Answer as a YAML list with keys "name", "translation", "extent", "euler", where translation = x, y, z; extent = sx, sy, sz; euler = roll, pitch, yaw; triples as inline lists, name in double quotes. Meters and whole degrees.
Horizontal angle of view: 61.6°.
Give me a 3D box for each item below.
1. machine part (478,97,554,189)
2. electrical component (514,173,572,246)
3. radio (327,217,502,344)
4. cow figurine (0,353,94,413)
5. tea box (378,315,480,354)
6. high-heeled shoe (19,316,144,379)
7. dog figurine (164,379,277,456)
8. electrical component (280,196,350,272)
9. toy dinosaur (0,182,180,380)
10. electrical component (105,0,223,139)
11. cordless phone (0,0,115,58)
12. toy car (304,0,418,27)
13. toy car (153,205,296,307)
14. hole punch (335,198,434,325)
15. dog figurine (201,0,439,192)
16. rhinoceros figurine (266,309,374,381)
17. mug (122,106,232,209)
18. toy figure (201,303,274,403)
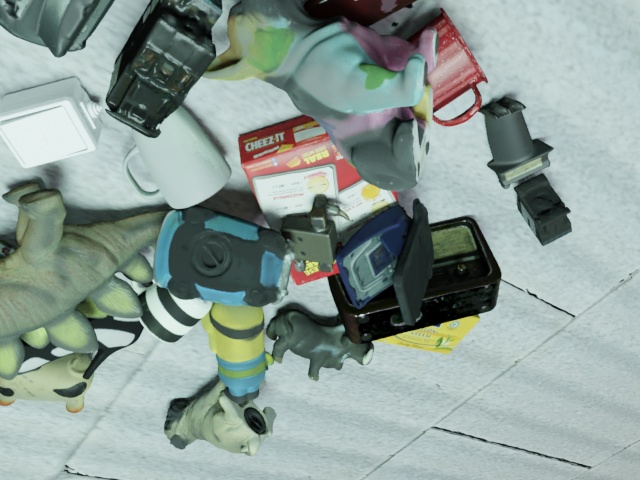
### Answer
- name: "machine part"
  translation: [0.251, -0.126, 0.695]
  extent: [0.084, 0.039, 0.138]
  euler: [-25, 134, 20]
- name: "electrical component"
  translation: [0.319, -0.035, 0.764]
  extent: [0.048, 0.075, 0.119]
  euler: [-28, 152, 11]
- name: "radio"
  translation: [0.129, 0.056, 0.761]
  extent: [0.230, 0.131, 0.073]
  euler: [-14, 135, -1]
- name: "cow figurine"
  translation: [-0.428, 0.183, 0.774]
  extent: [0.195, 0.085, 0.127]
  euler: [17, 131, -23]
- name: "tea box"
  translation: [0.158, 0.120, 0.869]
  extent: [0.169, 0.068, 0.098]
  euler: [14, 127, -23]
- name: "high-heeled shoe"
  translation: [-0.356, 0.099, 0.707]
  extent: [0.248, 0.086, 0.145]
  euler: [32, 90, -37]
- name: "dog figurine"
  translation: [-0.180, 0.320, 0.901]
  extent: [0.190, 0.172, 0.121]
  euler: [-42, 117, 14]
- name: "electrical component"
  translation: [-0.002, -0.003, 0.644]
  extent: [0.078, 0.045, 0.102]
  euler: [5, 136, 23]
- name: "toy dinosaur"
  translation: [-0.308, 0.034, 0.625]
  extent: [0.471, 0.105, 0.198]
  euler: [-25, 119, -16]
- name: "electrical component"
  translation: [-0.142, -0.179, 0.501]
  extent: [0.058, 0.115, 0.134]
  euler: [27, 122, -34]
- name: "cordless phone"
  translation: [-0.255, -0.258, 0.442]
  extent: [0.184, 0.089, 0.146]
  euler: [37, 115, -24]
- name: "toy car"
  translation: [0.076, -0.255, 0.526]
  extent: [0.202, 0.053, 0.089]
  euler: [-25, 121, 15]
- name: "toy car"
  translation: [-0.106, 0.020, 0.639]
  extent: [0.162, 0.103, 0.109]
  euler: [9, 91, 5]
- name: "hole punch"
  translation: [0.085, 0.027, 0.660]
  extent: [0.092, 0.116, 0.142]
  euler: [8, 143, 30]
- name: "dog figurine"
  translation: [-0.001, -0.146, 0.521]
  extent: [0.219, 0.108, 0.191]
  euler: [12, 136, 17]
- name: "rhinoceros figurine"
  translation: [0.003, 0.163, 0.874]
  extent: [0.190, 0.073, 0.112]
  euler: [26, 110, -30]
- name: "mug"
  translation: [-0.169, -0.097, 0.598]
  extent: [0.110, 0.081, 0.107]
  euler: [-18, 121, 12]
- name: "toy figure"
  translation: [-0.116, 0.156, 0.797]
  extent: [0.089, 0.082, 0.180]
  euler: [8, 110, 34]
